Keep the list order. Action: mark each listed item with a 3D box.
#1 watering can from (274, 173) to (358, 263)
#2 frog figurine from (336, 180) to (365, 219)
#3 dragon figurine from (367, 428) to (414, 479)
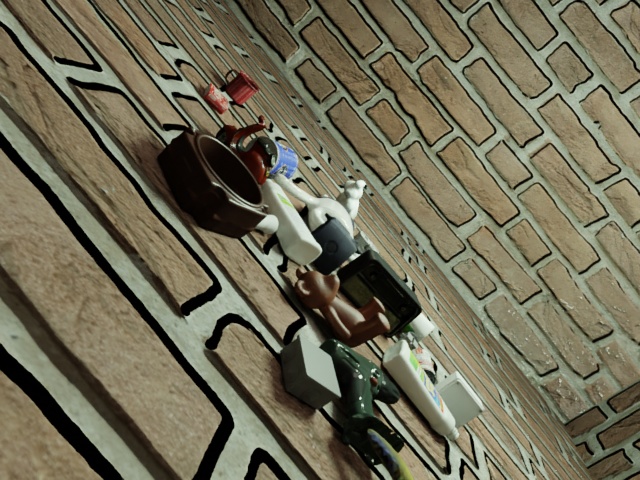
[{"bbox_3d":[0.004,-0.074,1.473,0.346,0.103,0.227,49,14,-9],"label":"watering can"},{"bbox_3d":[0.108,-0.143,1.827,0.122,0.158,0.139,52,14,-3],"label":"frog figurine"},{"bbox_3d":[0.198,0.495,0.806,0.418,0.122,0.238,62,1,29],"label":"dragon figurine"}]
